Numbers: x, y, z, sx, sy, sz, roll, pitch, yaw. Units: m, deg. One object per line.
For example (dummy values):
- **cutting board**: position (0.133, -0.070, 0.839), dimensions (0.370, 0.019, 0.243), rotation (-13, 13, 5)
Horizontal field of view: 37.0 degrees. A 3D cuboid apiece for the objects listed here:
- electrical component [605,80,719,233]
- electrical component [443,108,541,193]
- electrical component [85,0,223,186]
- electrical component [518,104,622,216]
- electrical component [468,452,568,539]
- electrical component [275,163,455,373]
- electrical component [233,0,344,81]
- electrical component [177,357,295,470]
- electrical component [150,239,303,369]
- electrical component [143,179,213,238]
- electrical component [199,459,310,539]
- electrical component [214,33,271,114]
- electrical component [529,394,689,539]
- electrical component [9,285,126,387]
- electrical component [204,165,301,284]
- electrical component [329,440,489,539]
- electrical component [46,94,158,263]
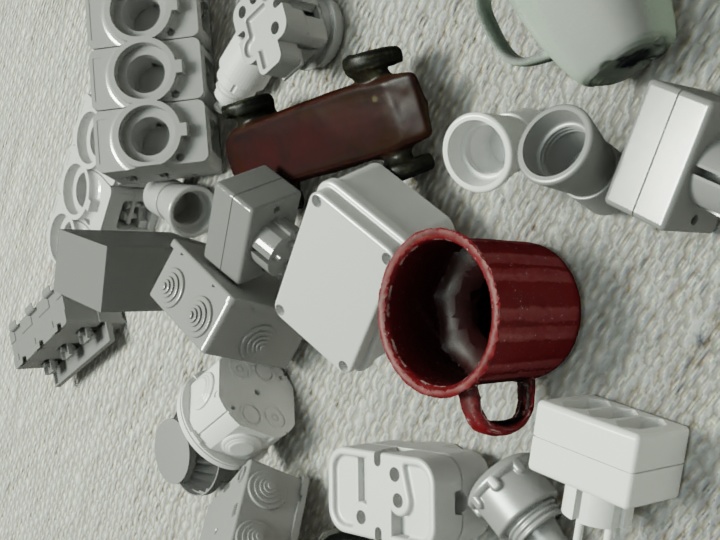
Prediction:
- **electrical component**: position (0.172, -0.048, 0.522), dimensions (0.077, 0.047, 0.065), rotation (35, 115, 43)
- **electrical component**: position (0.082, -0.071, 0.609), dimensions (0.044, 0.065, 0.044), rotation (13, 111, 34)
- **electrical component**: position (-0.165, -0.151, 0.862), dimensions (0.089, 0.062, 0.150), rotation (-6, 83, 6)
- **electrical component**: position (0.119, -0.054, 0.568), dimensions (0.044, 0.065, 0.044), rotation (-18, 61, 36)
- **electrical component**: position (0.095, 0.138, 0.610), dimensions (0.062, 0.048, 0.048), rotation (51, 126, 27)
- **electrical component**: position (0.000, 0.000, 0.680), dimensions (0.078, 0.057, 0.113), rotation (40, 133, 21)
- **electrical component**: position (-0.049, -0.173, 0.766), dimensions (0.058, 0.057, 0.078), rotation (-32, 66, 43)
- **electrical component**: position (-0.090, 0.102, 0.794), dimensions (0.051, 0.080, 0.080), rotation (-40, 60, 34)
- **electrical component**: position (-0.094, 0.026, 0.785), dimensions (0.100, 0.100, 0.048), rotation (40, 106, 41)
- **electrical component**: position (-0.153, -0.056, 0.896), dimensions (0.065, 0.044, 0.044), rotation (27, 109, 51)
- **electrical component**: position (-0.083, 0.195, 0.772), dimensions (0.099, 0.048, 0.099), rotation (-51, 20, 43)
- **electrical component**: position (-0.090, -0.151, 0.825), dimensions (0.078, 0.040, 0.040), rotation (-50, 54, 36)
- **electrical component**: position (0.128, 0.112, 0.570), dimensions (0.066, 0.047, 0.076), rotation (16, 102, 48)
- **electrical component**: position (-0.283, 0.054, 1.024), dimensions (0.121, 0.063, 0.078), rotation (-35, 64, 43)
- **electrical component**: position (-0.062, -0.021, 0.740), dimensions (0.077, 0.047, 0.065), rotation (38, 132, 27)
- **electrical component**: position (0.033, 0.137, 0.668), dimensions (0.095, 0.059, 0.053), rotation (-2, 88, 49)
- **electrical component**: position (-0.227, -0.071, 0.964), dimensions (0.089, 0.062, 0.150), rotation (43, 120, 40)
